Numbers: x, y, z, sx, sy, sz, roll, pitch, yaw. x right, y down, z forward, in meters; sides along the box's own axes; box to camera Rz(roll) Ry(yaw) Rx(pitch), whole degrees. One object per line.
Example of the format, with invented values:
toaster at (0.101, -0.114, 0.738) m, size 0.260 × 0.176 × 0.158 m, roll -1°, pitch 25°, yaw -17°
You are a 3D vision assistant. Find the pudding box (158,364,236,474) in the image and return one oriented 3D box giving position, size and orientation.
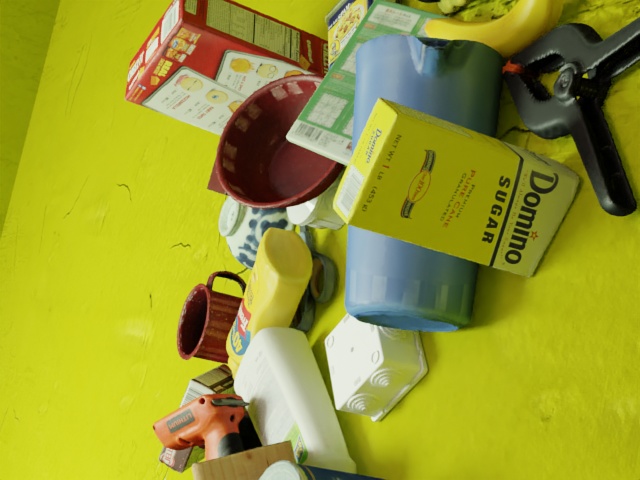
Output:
pudding box at (-0.139, 0.210, 1.262) m, size 0.113 × 0.039 × 0.090 m, roll -65°, pitch -15°, yaw 14°

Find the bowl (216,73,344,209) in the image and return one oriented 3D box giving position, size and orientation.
bowl at (-0.028, -0.093, 1.123) m, size 0.162 × 0.055 × 0.162 m, roll -14°, pitch 58°, yaw 23°

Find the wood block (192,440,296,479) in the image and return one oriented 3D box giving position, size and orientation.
wood block at (-0.048, 0.291, 0.939) m, size 0.091 × 0.090 × 0.206 m, roll 113°, pitch 143°, yaw -73°

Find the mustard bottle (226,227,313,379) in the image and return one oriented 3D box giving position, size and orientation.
mustard bottle at (-0.063, 0.087, 1.186) m, size 0.096 × 0.058 × 0.192 m, roll -105°, pitch 30°, yaw -51°

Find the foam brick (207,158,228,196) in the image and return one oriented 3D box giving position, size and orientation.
foam brick at (-0.106, -0.080, 1.394) m, size 0.078 × 0.052 × 0.051 m, roll 20°, pitch 93°, yaw 65°

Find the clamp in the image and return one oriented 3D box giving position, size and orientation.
clamp at (0.202, -0.108, 0.823) m, size 0.210 × 0.036 × 0.164 m, roll 23°, pitch 97°, yaw 66°

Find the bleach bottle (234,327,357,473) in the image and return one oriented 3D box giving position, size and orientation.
bleach bottle at (-0.018, 0.202, 1.058) m, size 0.103 × 0.068 × 0.251 m, roll -68°, pitch 30°, yaw 30°

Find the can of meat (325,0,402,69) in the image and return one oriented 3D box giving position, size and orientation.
can of meat at (0.049, -0.223, 1.165) m, size 0.102 × 0.057 × 0.084 m, roll -37°, pitch 46°, yaw 51°

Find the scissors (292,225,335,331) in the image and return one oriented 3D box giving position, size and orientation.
scissors at (-0.008, 0.001, 1.195) m, size 0.096 × 0.016 × 0.201 m, roll -35°, pitch 47°, yaw 56°

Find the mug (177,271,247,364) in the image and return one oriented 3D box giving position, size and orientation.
mug at (-0.115, 0.095, 1.282) m, size 0.093 × 0.081 × 0.117 m, roll -29°, pitch 51°, yaw 56°

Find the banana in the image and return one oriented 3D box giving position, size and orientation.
banana at (0.158, -0.192, 0.944) m, size 0.198 × 0.037 × 0.069 m, roll -19°, pitch 81°, yaw 63°

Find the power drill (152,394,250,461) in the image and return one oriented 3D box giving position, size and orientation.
power drill at (-0.115, 0.263, 1.081) m, size 0.185 × 0.057 × 0.188 m, roll -32°, pitch 63°, yaw 33°

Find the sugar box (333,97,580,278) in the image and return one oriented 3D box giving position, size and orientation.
sugar box at (0.106, -0.037, 0.815) m, size 0.093 × 0.176 × 0.048 m, roll -66°, pitch 25°, yaw 18°

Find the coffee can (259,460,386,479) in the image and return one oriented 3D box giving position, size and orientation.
coffee can at (0.023, 0.241, 0.865) m, size 0.103 × 0.140 × 0.103 m, roll -40°, pitch 42°, yaw 49°

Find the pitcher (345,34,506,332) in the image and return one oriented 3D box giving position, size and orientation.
pitcher at (0.087, -0.045, 0.934) m, size 0.145 × 0.149 × 0.243 m, roll -5°, pitch 74°, yaw 46°

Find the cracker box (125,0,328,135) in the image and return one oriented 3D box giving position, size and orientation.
cracker box at (-0.101, -0.199, 1.266) m, size 0.164 × 0.213 × 0.072 m, roll -42°, pitch 39°, yaw 47°
